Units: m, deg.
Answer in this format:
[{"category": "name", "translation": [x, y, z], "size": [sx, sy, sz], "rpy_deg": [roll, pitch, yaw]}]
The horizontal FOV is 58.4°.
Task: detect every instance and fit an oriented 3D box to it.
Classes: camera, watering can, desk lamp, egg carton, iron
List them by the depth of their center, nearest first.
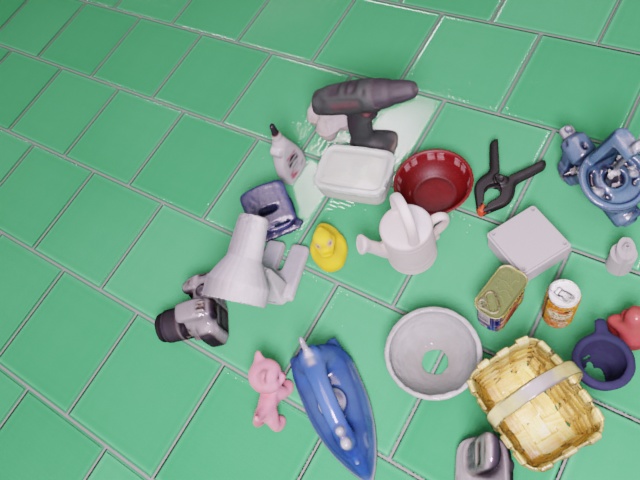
[{"category": "iron", "translation": [0.025, 0.286, 0.984], "size": [0.118, 0.142, 0.258], "rpy_deg": [-27, 59, 1]}, {"category": "watering can", "translation": [0.156, -0.013, 1.074], "size": [0.173, 0.194, 0.100], "rpy_deg": [-41, 60, -7]}, {"category": "desk lamp", "translation": [-0.123, 0.054, 1.106], "size": [0.117, 0.214, 0.203], "rpy_deg": [9, 66, 20]}, {"category": "camera", "translation": [-0.266, 0.147, 1.164], "size": [0.136, 0.101, 0.143], "rpy_deg": [-14, 60, 8]}, {"category": "egg carton", "translation": [0.047, -0.300, 1.328], "size": [0.150, 0.069, 0.107], "rpy_deg": [-31, 59, -2]}]

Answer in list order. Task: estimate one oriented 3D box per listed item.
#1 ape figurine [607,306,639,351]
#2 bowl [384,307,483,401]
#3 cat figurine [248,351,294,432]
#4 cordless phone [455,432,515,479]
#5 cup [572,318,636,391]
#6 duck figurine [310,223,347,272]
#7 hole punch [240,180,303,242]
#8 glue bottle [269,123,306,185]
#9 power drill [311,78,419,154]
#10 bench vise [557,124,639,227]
[{"category": "ape figurine", "translation": [0.520, 0.138, 0.950], "size": [0.077, 0.092, 0.076], "rpy_deg": [14, 68, 22]}, {"category": "bowl", "translation": [0.202, 0.207, 1.014], "size": [0.167, 0.075, 0.167], "rpy_deg": [-7, 61, 13]}, {"category": "cat figurine", "translation": [-0.098, 0.272, 1.040], "size": [0.067, 0.118, 0.128], "rpy_deg": [2, 64, 17]}, {"category": "cordless phone", "translation": [0.245, 0.364, 0.855], "size": [0.094, 0.185, 0.147], "rpy_deg": [-4, 62, 14]}, {"category": "cup", "translation": [0.455, 0.196, 0.937], "size": [0.091, 0.095, 0.118], "rpy_deg": [0, 63, 16]}, {"category": "duck figurine", "translation": [0.011, 0.004, 1.169], "size": [0.077, 0.086, 0.104], "rpy_deg": [-16, 60, 7]}, {"category": "hole punch", "translation": [-0.105, -0.062, 1.234], "size": [0.108, 0.091, 0.101], "rpy_deg": [-23, 59, 4]}, {"category": "glue bottle", "translation": [-0.079, -0.196, 1.249], "size": [0.037, 0.173, 0.078], "rpy_deg": [20, 70, 24]}, {"category": "power drill", "translation": [0.105, -0.263, 1.212], "size": [0.229, 0.209, 0.075], "rpy_deg": [5, 65, 19]}, {"category": "bench vise", "translation": [0.498, -0.140, 1.028], "size": [0.121, 0.220, 0.206], "rpy_deg": [-44, 60, -9]}]
